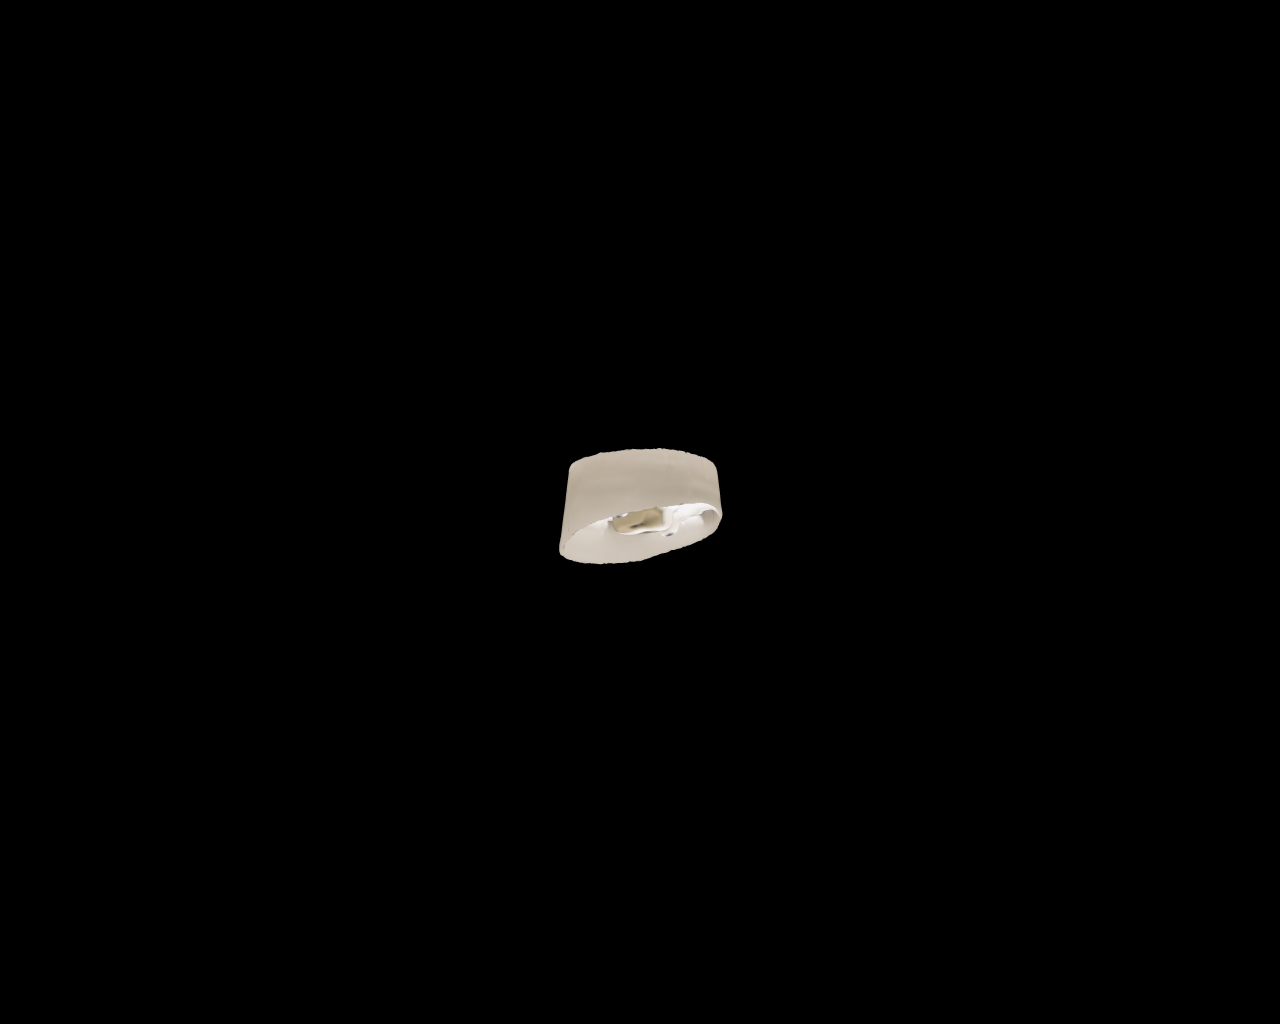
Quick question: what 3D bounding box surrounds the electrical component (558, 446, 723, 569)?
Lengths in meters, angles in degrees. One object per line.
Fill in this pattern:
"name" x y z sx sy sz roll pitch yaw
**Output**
"electrical component" 0.001 -0.003 0.650 0.099 0.064 0.099 0 -13 0
